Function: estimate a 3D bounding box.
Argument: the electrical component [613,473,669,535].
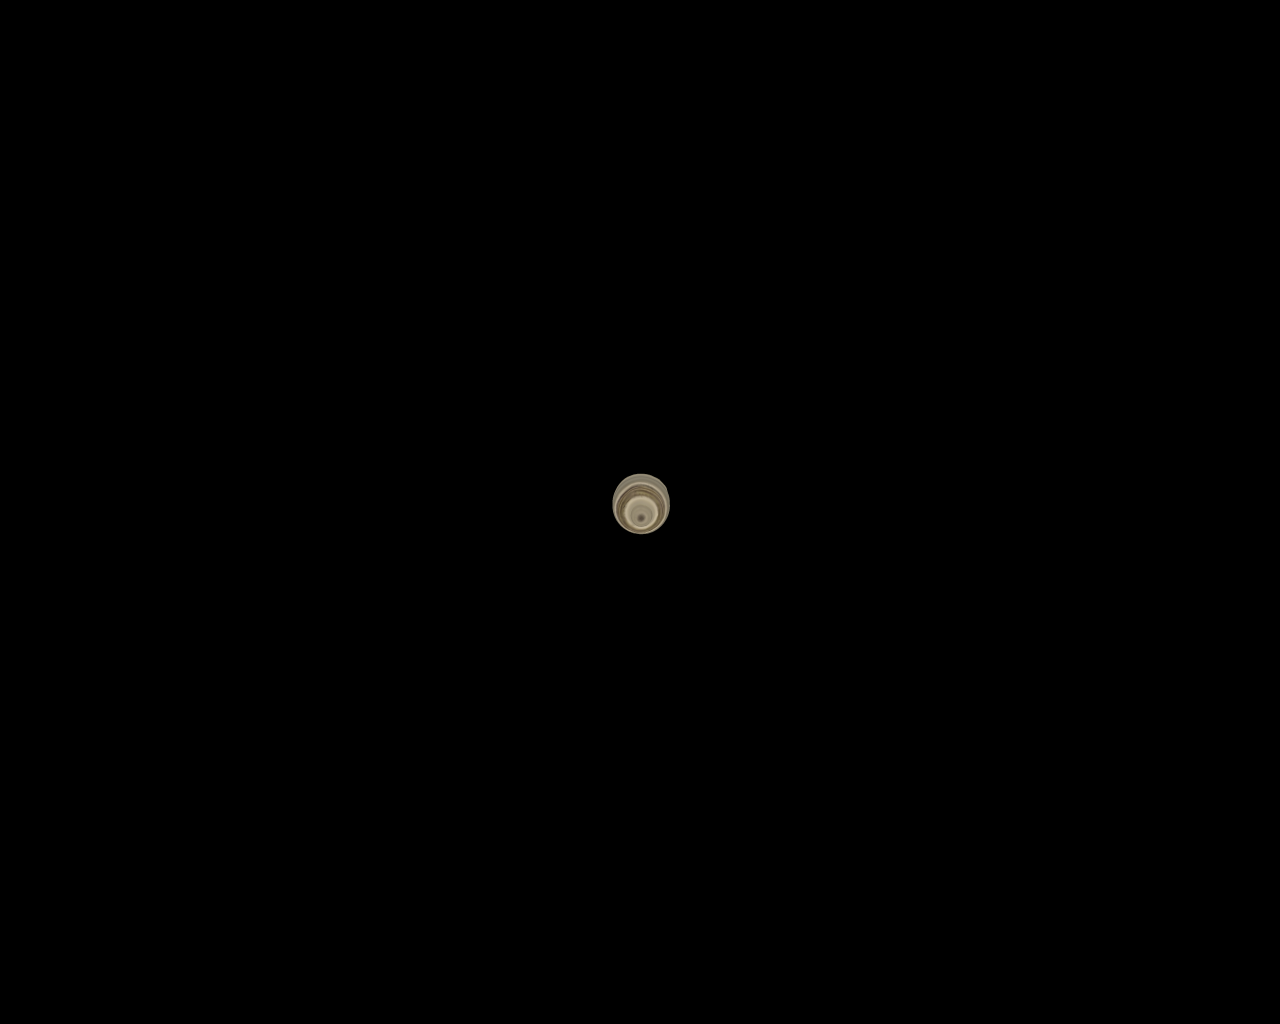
[{"bbox_3d":[0.001,-0.003,0.650,0.035,0.035,0.061,0,12,0],"label":"electrical component"}]
